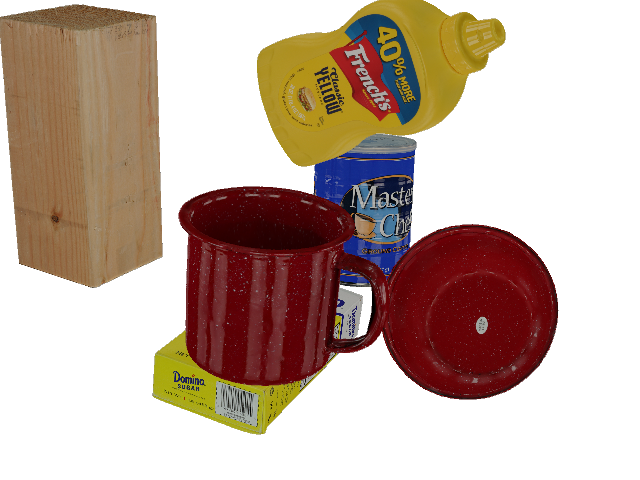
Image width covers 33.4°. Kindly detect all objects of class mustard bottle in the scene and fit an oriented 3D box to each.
[{"bbox_3d":[0.045,-0.119,0.759,0.192,0.096,0.058,-14,6,39],"label":"mustard bottle"}]

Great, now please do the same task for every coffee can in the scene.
[{"bbox_3d":[0.043,-0.033,1.084,0.103,0.140,0.103,2,13,-1],"label":"coffee can"}]

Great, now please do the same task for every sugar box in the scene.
[{"bbox_3d":[-0.044,0.079,0.828,0.093,0.048,0.176,17,29,19],"label":"sugar box"}]

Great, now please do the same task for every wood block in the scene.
[{"bbox_3d":[-0.192,-0.080,0.869,0.091,0.206,0.090,15,25,29],"label":"wood block"}]

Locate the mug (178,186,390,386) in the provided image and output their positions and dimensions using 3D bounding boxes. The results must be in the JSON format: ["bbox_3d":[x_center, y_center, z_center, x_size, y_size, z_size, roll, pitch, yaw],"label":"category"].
[{"bbox_3d":[-0.020,0.027,0.572,0.117,0.081,0.093,11,24,14],"label":"mug"}]

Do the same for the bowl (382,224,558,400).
[{"bbox_3d":[0.135,0.068,0.938,0.162,0.162,0.055,0,7,-2],"label":"bowl"}]
